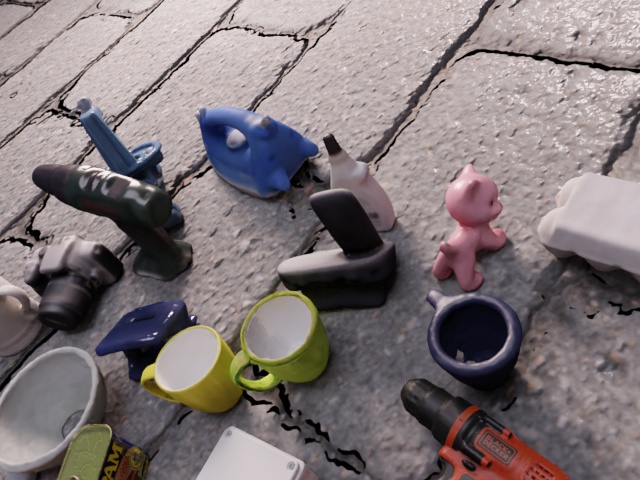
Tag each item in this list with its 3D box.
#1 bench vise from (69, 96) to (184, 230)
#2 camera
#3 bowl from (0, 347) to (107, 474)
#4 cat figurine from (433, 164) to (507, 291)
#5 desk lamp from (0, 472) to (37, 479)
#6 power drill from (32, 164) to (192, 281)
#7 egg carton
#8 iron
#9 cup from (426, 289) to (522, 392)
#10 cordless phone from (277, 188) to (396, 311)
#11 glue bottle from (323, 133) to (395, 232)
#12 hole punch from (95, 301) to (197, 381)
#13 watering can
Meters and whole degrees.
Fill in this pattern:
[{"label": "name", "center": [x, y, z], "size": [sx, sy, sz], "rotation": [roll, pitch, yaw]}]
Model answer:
[{"label": "bench vise", "center": [-0.307, -0.126, 0.936], "size": [0.121, 0.220, 0.206], "rotation": [-43, 47, -11]}, {"label": "camera", "center": [-0.411, 0.069, 0.908], "size": [0.143, 0.101, 0.137], "rotation": [-9, 50, 20]}, {"label": "bowl", "center": [-0.344, 0.232, 0.757], "size": [0.167, 0.075, 0.167], "rotation": [-14, 48, 16]}, {"label": "cat figurine", "center": [0.175, -0.023, 0.683], "size": [0.067, 0.118, 0.128], "rotation": [17, 62, 36]}, {"label": "desk lamp", "center": [-0.441, 0.328, 0.627], "size": [0.118, 0.214, 0.203], "rotation": [-21, 47, 9]}, {"label": "power drill", "center": [-0.294, -0.030, 0.858], "size": [0.228, 0.209, 0.076], "rotation": [6, 56, 30]}, {"label": "egg carton", "center": [0.327, -0.013, 0.633], "size": [0.149, 0.070, 0.107], "rotation": [21, 65, 37]}, {"label": "iron", "center": [-0.135, -0.167, 0.940], "size": [0.257, 0.142, 0.119], "rotation": [20, 64, 37]}, {"label": "cup", "center": [0.157, 0.108, 0.598], "size": [0.092, 0.095, 0.117], "rotation": [-37, 46, -6]}, {"label": "cordless phone", "center": [0.006, 0.002, 0.698], "size": [0.147, 0.186, 0.094], "rotation": [-12, 49, 18]}, {"label": "glue bottle", "center": [0.041, -0.075, 0.754], "size": [0.078, 0.174, 0.037], "rotation": [-1, 53, 26]}, {"label": "hole punch", "center": [-0.235, 0.126, 0.780], "size": [0.108, 0.091, 0.101], "rotation": [-14, 48, 16]}, {"label": "watering can", "center": [-0.538, 0.096, 0.883], "size": [0.173, 0.195, 0.100], "rotation": [-29, 46, 2]}]
